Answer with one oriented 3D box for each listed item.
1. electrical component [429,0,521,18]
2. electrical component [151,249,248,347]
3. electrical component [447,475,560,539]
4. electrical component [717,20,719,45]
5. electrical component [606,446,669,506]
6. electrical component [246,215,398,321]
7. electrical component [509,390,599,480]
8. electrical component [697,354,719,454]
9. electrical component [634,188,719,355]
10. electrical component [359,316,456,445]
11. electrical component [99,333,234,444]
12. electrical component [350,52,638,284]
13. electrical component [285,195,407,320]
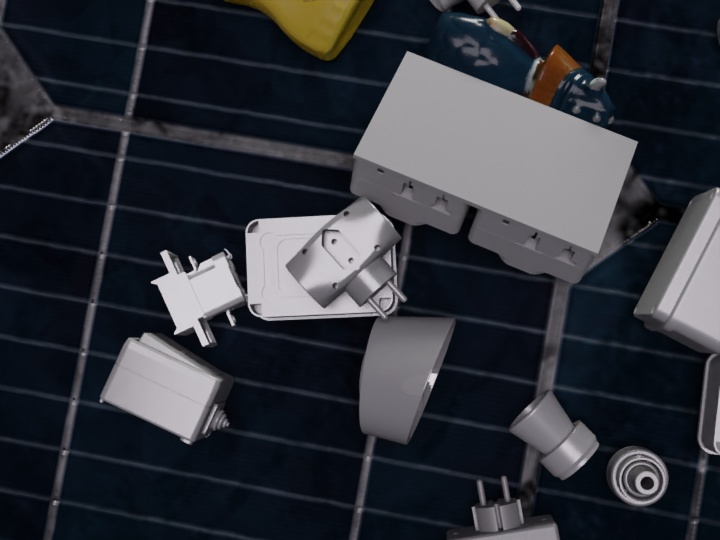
[{"bbox_3d":[0.095,-0.230,0.849,0.077,0.043,0.079,-36,84,2],"label":"electrical component"},{"bbox_3d":[-0.123,0.018,0.851,0.064,0.042,0.081,-25,85,-1],"label":"electrical component"},{"bbox_3d":[0.106,0.195,0.818,0.083,0.047,0.075,-10,86,4],"label":"electrical component"},{"bbox_3d":[0.314,-0.185,0.830,0.078,0.040,0.040,-19,85,3],"label":"electrical component"},{"bbox_3d":[0.209,0.155,0.805,0.043,0.062,0.043,0,86,5],"label":"electrical component"},{"bbox_3d":[-0.029,-0.002,0.837,0.113,0.057,0.078,-3,86,4],"label":"electrical component"},{"bbox_3d":[0.148,0.126,0.821,0.045,0.045,0.055,-45,85,1],"label":"electrical component"},{"bbox_3d":[0.316,0.105,0.802,0.113,0.057,0.078,7,87,5],"label":"electrical component"},{"bbox_3d":[0.260,0.001,0.803,0.057,0.078,0.113,27,89,3],"label":"electrical component"},{"bbox_3d":[0.035,0.081,0.807,0.064,0.099,0.099,7,87,11],"label":"electrical component"},{"bbox_3d":[-0.141,0.092,0.837,0.096,0.062,0.061,24,89,6],"label":"electrical component"},{"bbox_3d":[0.098,-0.075,0.810,0.186,0.060,0.105,23,62,6],"label":"electrical component"},{"bbox_3d":[0.000,0.000,0.782,0.077,0.043,0.079,-42,85,1],"label":"electrical component"}]
